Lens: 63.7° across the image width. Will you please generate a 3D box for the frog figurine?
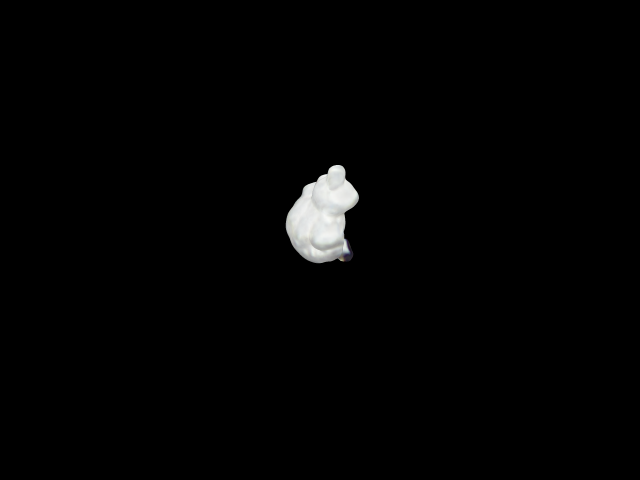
[{"bbox_3d":[0.003,-0.043,0.850,0.123,0.140,0.156,-3,-33,-2],"label":"frog figurine"}]
